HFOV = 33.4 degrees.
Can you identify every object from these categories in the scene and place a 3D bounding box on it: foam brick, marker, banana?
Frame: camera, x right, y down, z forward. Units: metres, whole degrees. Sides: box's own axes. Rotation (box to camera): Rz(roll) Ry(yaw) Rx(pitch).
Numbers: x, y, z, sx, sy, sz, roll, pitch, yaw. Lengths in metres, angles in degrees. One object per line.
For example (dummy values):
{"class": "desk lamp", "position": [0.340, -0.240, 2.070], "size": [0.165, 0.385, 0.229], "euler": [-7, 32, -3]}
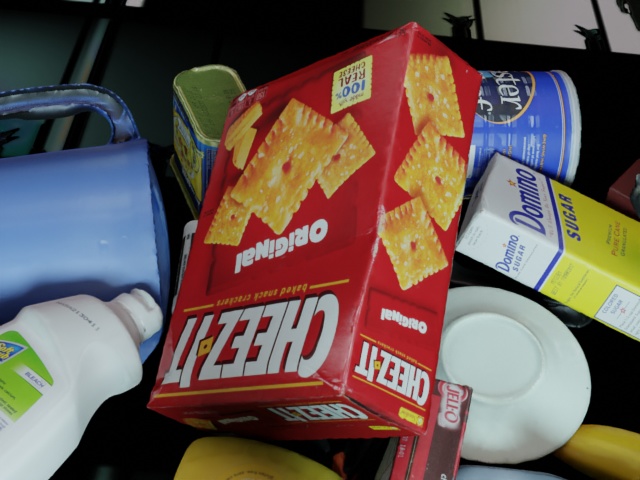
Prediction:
{"class": "foam brick", "position": [0.260, -0.015, 0.817], "size": [0.078, 0.051, 0.052], "euler": [34, 50, 27]}
{"class": "marker", "position": [-0.092, 0.031, 0.747], "size": [0.020, 0.020, 0.121], "euler": [4, 40, -3]}
{"class": "banana", "position": [0.224, 0.166, 0.629], "size": [0.069, 0.037, 0.198], "euler": [-24, 50, -29]}

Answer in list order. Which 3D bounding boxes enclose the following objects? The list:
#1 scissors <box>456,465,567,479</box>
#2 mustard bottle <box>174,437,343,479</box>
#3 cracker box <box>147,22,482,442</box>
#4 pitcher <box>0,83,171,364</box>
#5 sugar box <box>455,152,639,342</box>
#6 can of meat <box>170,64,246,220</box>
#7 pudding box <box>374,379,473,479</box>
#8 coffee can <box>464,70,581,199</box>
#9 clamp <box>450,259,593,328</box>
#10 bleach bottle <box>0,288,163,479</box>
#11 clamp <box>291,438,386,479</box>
{"class": "scissors", "position": [0.160, 0.143, 0.592], "size": [0.202, 0.096, 0.016], "euler": [1, 74, 22]}
{"class": "mustard bottle", "position": [-0.054, 0.194, 0.551], "size": [0.096, 0.058, 0.191], "euler": [15, 44, 7]}
{"class": "cracker box", "position": [-0.004, 0.001, 0.605], "size": [0.072, 0.165, 0.213], "euler": [30, 61, -35]}
{"class": "pitcher", "position": [-0.220, -0.001, 0.687], "size": [0.242, 0.145, 0.149], "euler": [-5, 43, -8]}
{"class": "sugar box", "position": [0.188, 0.009, 0.752], "size": [0.176, 0.048, 0.093], "euler": [28, 34, 0]}
{"class": "can of meat", "position": [-0.079, -0.073, 0.816], "size": [0.057, 0.084, 0.102], "euler": [-12, 46, -18]}
{"class": "pudding box", "position": [0.047, 0.141, 0.579], "size": [0.039, 0.114, 0.090], "euler": [19, 44, 4]}
{"class": "coffee can", "position": [0.119, -0.082, 0.835], "size": [0.140, 0.103, 0.103], "euler": [0, 43, -7]}
{"class": "clamp", "position": [0.079, 0.031, 0.754], "size": [0.164, 0.036, 0.210], "euler": [-25, 57, -32]}
{"class": "bleach bottle", "position": [-0.174, 0.103, 0.552], "size": [0.103, 0.068, 0.250], "euler": [33, 47, 23]}
{"class": "clamp", "position": [0.020, 0.069, 0.667], "size": [0.120, 0.039, 0.171], "euler": [-14, 62, 6]}
